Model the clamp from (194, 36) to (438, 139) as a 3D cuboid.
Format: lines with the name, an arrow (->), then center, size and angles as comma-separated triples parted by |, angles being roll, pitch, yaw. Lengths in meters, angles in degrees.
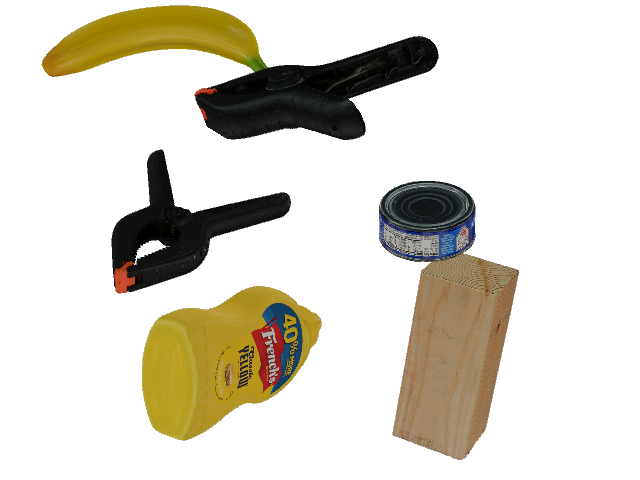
clamp -> -0.017, -0.091, 0.700 | 0.172, 0.039, 0.120 | -9, 20, 29

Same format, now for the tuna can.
tuna can -> 0.094, -0.018, 0.941 | 0.086, 0.034, 0.086 | -3, 33, 2

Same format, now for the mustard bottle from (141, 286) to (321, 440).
mustard bottle -> -0.060, 0.089, 0.869 | 0.058, 0.096, 0.191 | 11, 16, 33

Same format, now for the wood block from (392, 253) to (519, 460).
wood block -> 0.152, 0.128, 1.206 | 0.090, 0.206, 0.090 | 17, 23, 22

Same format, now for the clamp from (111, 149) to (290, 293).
clamp -> -0.149, -0.020, 1.057 | 0.165, 0.036, 0.209 | 23, 40, 21

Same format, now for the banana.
banana -> -0.140, -0.174, 0.928 | 0.197, 0.069, 0.037 | 0, -33, -3
